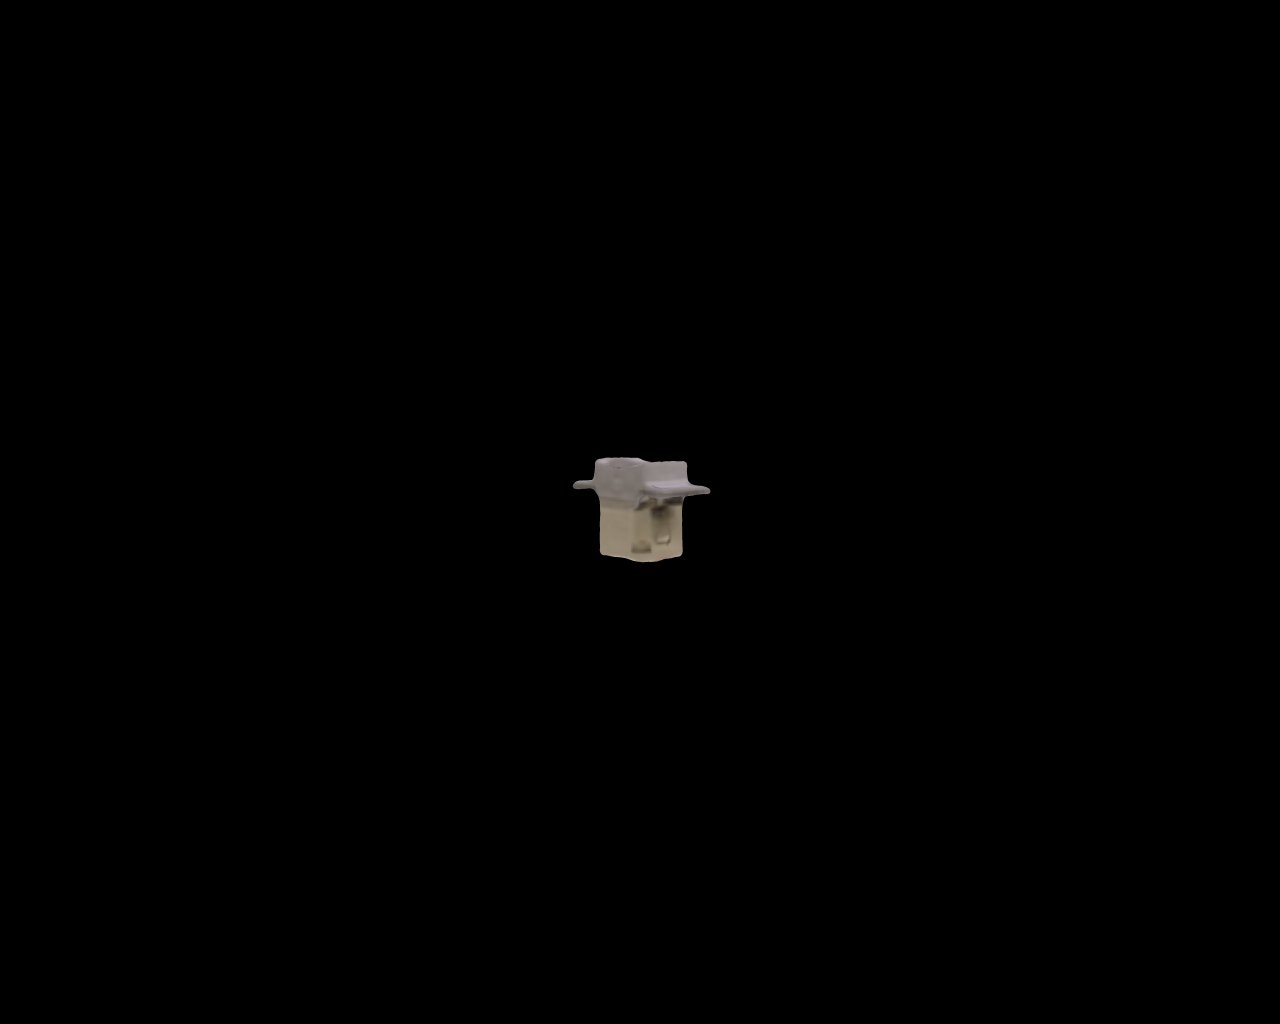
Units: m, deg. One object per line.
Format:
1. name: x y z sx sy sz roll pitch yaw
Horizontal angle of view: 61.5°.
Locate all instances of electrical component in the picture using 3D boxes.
1. electrical component: 0.001 -0.003 0.650 0.042 0.063 0.081 -6 9 -43
